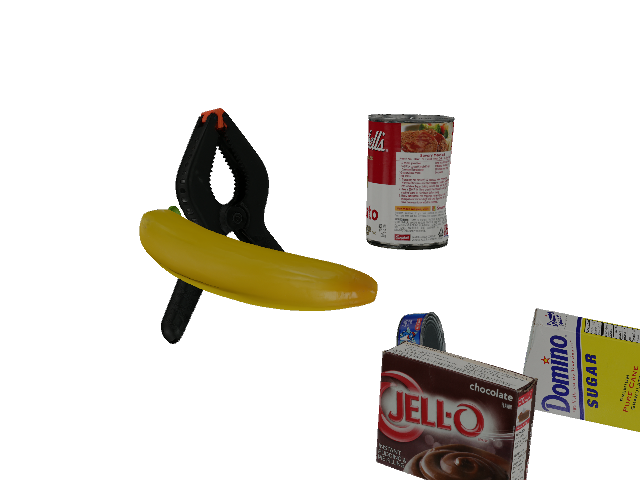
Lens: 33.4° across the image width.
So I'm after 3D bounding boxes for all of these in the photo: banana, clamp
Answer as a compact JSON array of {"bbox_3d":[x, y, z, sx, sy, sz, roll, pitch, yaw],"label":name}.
[{"bbox_3d":[-0.057,0.010,0.695,0.198,0.037,0.069,22,38,37],"label":"banana"},{"bbox_3d":[-0.077,-0.016,0.991,0.164,0.210,0.036,-3,1,-36],"label":"clamp"}]

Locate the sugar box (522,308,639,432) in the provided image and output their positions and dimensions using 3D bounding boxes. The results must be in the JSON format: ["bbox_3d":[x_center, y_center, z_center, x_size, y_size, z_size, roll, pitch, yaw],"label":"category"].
[{"bbox_3d":[0.282,0.129,1.009,0.176,0.093,0.048,9,22,10],"label":"sugar box"}]

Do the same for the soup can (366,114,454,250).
[{"bbox_3d":[0.071,-0.048,0.849,0.068,0.102,0.068,1,10,0],"label":"soup can"}]

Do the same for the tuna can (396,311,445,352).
[{"bbox_3d":[0.118,0.127,1.253,0.034,0.086,0.086,-5,-2,24],"label":"tuna can"}]

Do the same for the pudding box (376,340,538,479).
[{"bbox_3d":[0.097,0.130,0.774,0.114,0.090,0.039,12,19,31],"label":"pudding box"}]
